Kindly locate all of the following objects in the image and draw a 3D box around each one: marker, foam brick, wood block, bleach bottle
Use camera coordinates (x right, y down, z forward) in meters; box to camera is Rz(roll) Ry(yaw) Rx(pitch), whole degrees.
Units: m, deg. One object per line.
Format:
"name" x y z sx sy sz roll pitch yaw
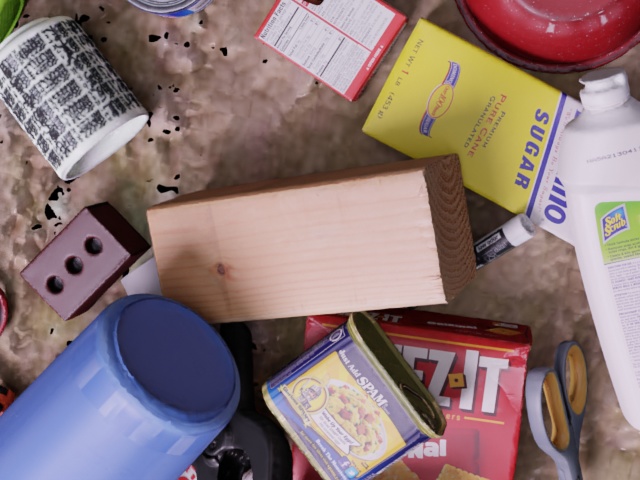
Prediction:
"marker" 0.103 0.018 0.775 0.121 0.020 0.020 -35 92 33
"foam brick" -0.180 0.016 0.820 0.078 0.051 0.053 -44 89 12
"wood block" -0.005 0.001 0.749 0.206 0.090 0.091 -6 98 23
"bleach bottle" 0.226 0.004 0.721 0.102 0.068 0.251 -16 109 8

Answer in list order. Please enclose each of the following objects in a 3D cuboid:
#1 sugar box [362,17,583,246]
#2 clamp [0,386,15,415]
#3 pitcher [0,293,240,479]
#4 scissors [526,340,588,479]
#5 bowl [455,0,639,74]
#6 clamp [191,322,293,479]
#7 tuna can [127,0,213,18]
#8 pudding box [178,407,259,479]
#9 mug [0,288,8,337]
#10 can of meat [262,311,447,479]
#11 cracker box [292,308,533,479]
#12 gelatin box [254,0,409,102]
"sugar box" 0.129 -0.077 0.764 0.176 0.048 0.093 28 102 5
"clamp" -0.352 0.144 0.858 0.210 0.036 0.165 3 129 -3
"pitcher" -0.161 0.140 0.747 0.243 0.144 0.149 -46 65 31
"scissors" 0.191 0.159 0.796 0.016 0.096 0.201 1 131 35
"bowl" 0.169 -0.196 0.735 0.162 0.055 0.162 1 99 8
"clamp" -0.071 0.150 0.754 0.039 0.171 0.120 23 117 -35
"tuna can" -0.112 -0.208 0.786 0.086 0.033 0.086 1 98 8
"pudding box" -0.085 0.171 0.812 0.113 0.039 0.090 -54 44 14
"mug" -0.303 0.052 0.832 0.117 0.093 0.081 9 95 -20
"can of meat" 0.023 0.112 0.731 0.084 0.057 0.102 -37 88 14
"cracker box" 0.063 0.162 0.795 0.164 0.072 0.214 7 99 8
"gelatin box" 0.008 -0.155 0.778 0.089 0.030 0.073 34 102 4
